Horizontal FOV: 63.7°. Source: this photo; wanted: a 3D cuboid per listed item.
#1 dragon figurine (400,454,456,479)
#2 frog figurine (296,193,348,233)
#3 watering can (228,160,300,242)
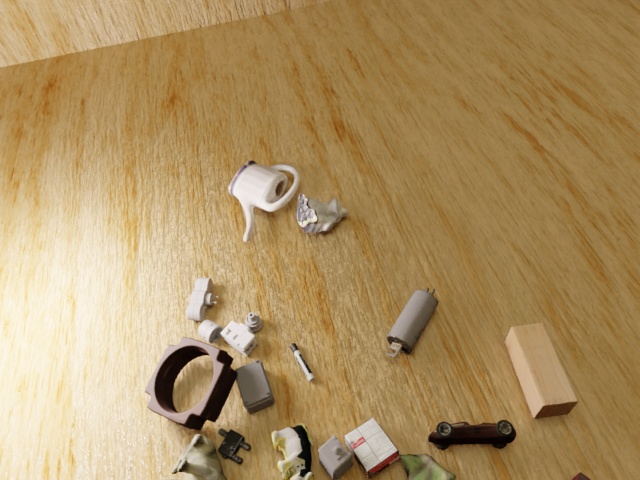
[{"bbox_3d":[0.202,0.587,1.131,0.411,0.119,0.248,9,35,12],"label":"dragon figurine"},{"bbox_3d":[0.005,-0.085,1.699,0.159,0.121,0.139,1,30,-42],"label":"frog figurine"},{"bbox_3d":[-0.218,-0.152,1.754,0.226,0.101,0.354,23,56,23],"label":"watering can"}]
